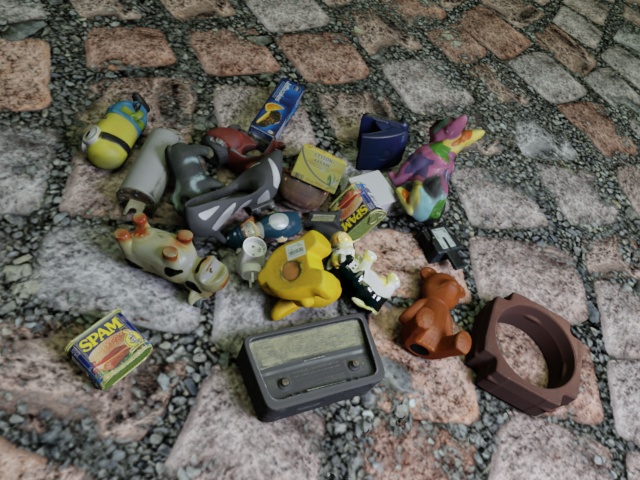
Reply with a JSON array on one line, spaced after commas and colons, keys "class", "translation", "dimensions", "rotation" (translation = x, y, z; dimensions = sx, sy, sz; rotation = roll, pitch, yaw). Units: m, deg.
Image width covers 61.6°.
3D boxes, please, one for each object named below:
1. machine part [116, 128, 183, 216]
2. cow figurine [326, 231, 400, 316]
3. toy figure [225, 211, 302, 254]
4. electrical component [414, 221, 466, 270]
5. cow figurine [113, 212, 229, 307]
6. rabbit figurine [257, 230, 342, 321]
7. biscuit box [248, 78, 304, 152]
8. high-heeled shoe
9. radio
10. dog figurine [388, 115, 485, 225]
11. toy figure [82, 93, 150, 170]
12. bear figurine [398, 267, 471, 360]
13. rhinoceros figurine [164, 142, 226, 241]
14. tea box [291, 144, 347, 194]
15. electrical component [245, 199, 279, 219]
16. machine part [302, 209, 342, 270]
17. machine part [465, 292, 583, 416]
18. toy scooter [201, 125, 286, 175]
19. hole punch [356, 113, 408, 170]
[{"class": "machine part", "translation": [-0.326, -0.135, 1.042], "dimensions": [0.079, 0.079, 0.243], "rotation": [18, 53, -8]}, {"class": "cow figurine", "translation": [0.068, 0.065, 1.037], "dimensions": [0.167, 0.068, 0.098], "rotation": [44, 60, -4]}, {"class": "toy figure", "translation": [-0.113, -0.021, 1.053], "dimensions": [0.154, 0.057, 0.064], "rotation": [-15, 39, -26]}, {"class": "electrical component", "translation": [0.268, 0.021, 1.166], "dimensions": [0.075, 0.047, 0.119], "rotation": [-17, 64, -28]}, {"class": "cow figurine", "translation": [-0.250, 0.041, 0.932], "dimensions": [0.195, 0.127, 0.085], "rotation": [19, 50, 12]}, {"class": "rabbit figurine", "translation": [-0.026, 0.085, 0.963], "dimensions": [0.162, 0.173, 0.122], "rotation": [-30, 62, 14]}, {"class": "biscuit box", "translation": [-0.102, -0.290, 1.241], "dimensions": [0.063, 0.059, 0.203], "rotation": [26, 52, -2]}, {"class": "high-heeled shoe", "translation": [-0.156, -0.103, 0.979], "dimensions": [0.086, 0.145, 0.249], "rotation": [18, 67, 26]}, {"class": "radio", "translation": [-0.013, 0.213, 0.912], "dimensions": [0.229, 0.073, 0.131], "rotation": [-9, 60, -24]}, {"class": "dog figurine", "translation": [0.263, -0.162, 1.164], "dimensions": [0.108, 0.219, 0.192], "rotation": [23, 34, -37]}, {"class": "toy figure", "translation": [-0.399, -0.217, 1.071], "dimensions": [0.089, 0.082, 0.180], "rotation": [25, 49, 1]}, {"class": "bear figurine", "translation": [0.233, 0.129, 1.031], "dimensions": [0.120, 0.132, 0.196], "rotation": [35, 58, -2]}, {"class": "rhinoceros figurine", "translation": [-0.239, -0.093, 1.018], "dimensions": [0.112, 0.073, 0.190], "rotation": [-13, 89, -57]}, {"class": "tea box", "translation": [-0.001, -0.151, 1.118], "dimensions": [0.098, 0.068, 0.170], "rotation": [23, 9, -5]}, {"class": "electrical component", "translation": [-0.127, -0.079, 1.109], "dimensions": [0.063, 0.021, 0.094], "rotation": [-27, 68, -33]}, {"class": "machine part", "translation": [-0.002, -0.003, 1.079], "dimensions": [0.084, 0.039, 0.139], "rotation": [2, 56, 18]}, {"class": "machine part", "translation": [0.398, 0.220, 1.050], "dimensions": [0.201, 0.087, 0.201], "rotation": [29, 50, 0]}, {"class": "toy scooter", "translation": [-0.151, -0.189, 1.134], "dimensions": [0.184, 0.075, 0.135], "rotation": [36, 59, 12]}, {"class": "hole punch", "translation": [0.140, -0.218, 1.239], "dimensions": [0.116, 0.142, 0.092], "rotation": [12, 50, 6]}]
